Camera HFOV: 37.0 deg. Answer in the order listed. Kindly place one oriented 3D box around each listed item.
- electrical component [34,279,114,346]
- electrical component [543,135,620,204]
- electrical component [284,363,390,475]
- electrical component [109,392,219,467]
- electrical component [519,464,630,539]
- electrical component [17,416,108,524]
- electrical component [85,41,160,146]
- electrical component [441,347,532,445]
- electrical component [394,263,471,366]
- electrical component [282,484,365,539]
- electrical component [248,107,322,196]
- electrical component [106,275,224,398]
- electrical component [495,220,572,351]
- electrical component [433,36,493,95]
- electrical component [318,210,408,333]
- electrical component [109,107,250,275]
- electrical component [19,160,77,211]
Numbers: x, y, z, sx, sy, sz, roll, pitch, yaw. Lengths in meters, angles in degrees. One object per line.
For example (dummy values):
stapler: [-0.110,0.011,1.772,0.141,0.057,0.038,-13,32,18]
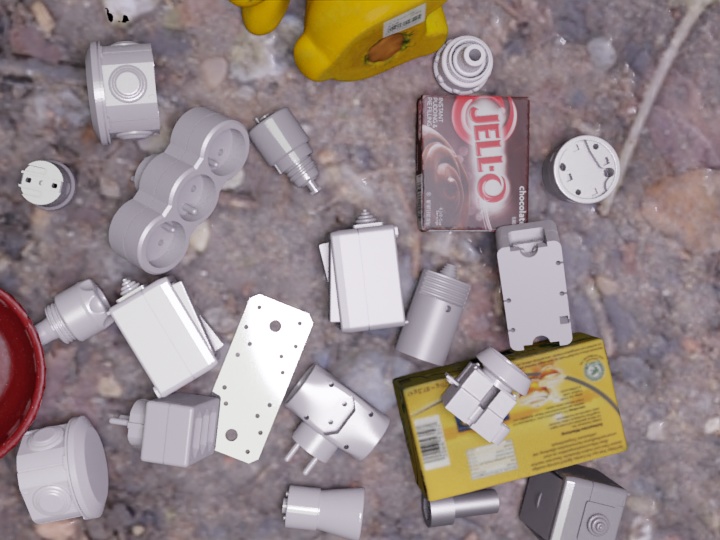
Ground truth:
electrical component: [-0.232,0.038,0.858,0.062,0.043,0.043,-30,94,-3]
electrical component: [0.181,-0.082,0.891,0.055,0.047,0.055,0,91,-5]
electrical component: [-0.030,0.130,0.879,0.077,0.043,0.079,37,88,-5]
electrical component: [-0.160,0.124,0.857,0.077,0.066,0.047,6,91,11]
electrical component: [0.173,0.194,0.872,0.061,0.096,0.061,15,90,-5]
electrical component: [-0.232,0.158,0.844,0.051,0.080,0.080,-11,92,0]
electrical component: [-0.185,-0.139,0.840,0.051,0.080,0.080,-6,92,-10]
electrical component: [0.098,0.093,0.821,0.066,0.048,0.055,38,95,-4]
electrical component: [0.062,0.034,0.885,0.043,0.043,0.081,20,89,-5]
electrical component: [-0.031,0.197,0.882,0.065,0.044,0.044,7,91,-1]
electrical component: [-0.057,-0.095,0.872,0.040,0.040,0.078,-35,94,-4]
electrical component: [-0.154,0.044,0.856,0.061,0.062,0.096,-31,94,-4]
electrical component: [0.139,0.010,0.865,0.050,0.055,0.089,-8,112,8]
electrical component: [0.087,-0.169,0.873,0.048,0.062,0.048,0,91,-5]
electrical component: [0.000,0.000,0.869,0.061,0.062,0.096,-7,92,-5]
electrical component: [-0.154,-0.070,0.858,0.074,0.052,0.138,27,80,34]
electrical component: [-0.248,-0.068,0.852,0.040,0.046,0.040,0,91,-5]
